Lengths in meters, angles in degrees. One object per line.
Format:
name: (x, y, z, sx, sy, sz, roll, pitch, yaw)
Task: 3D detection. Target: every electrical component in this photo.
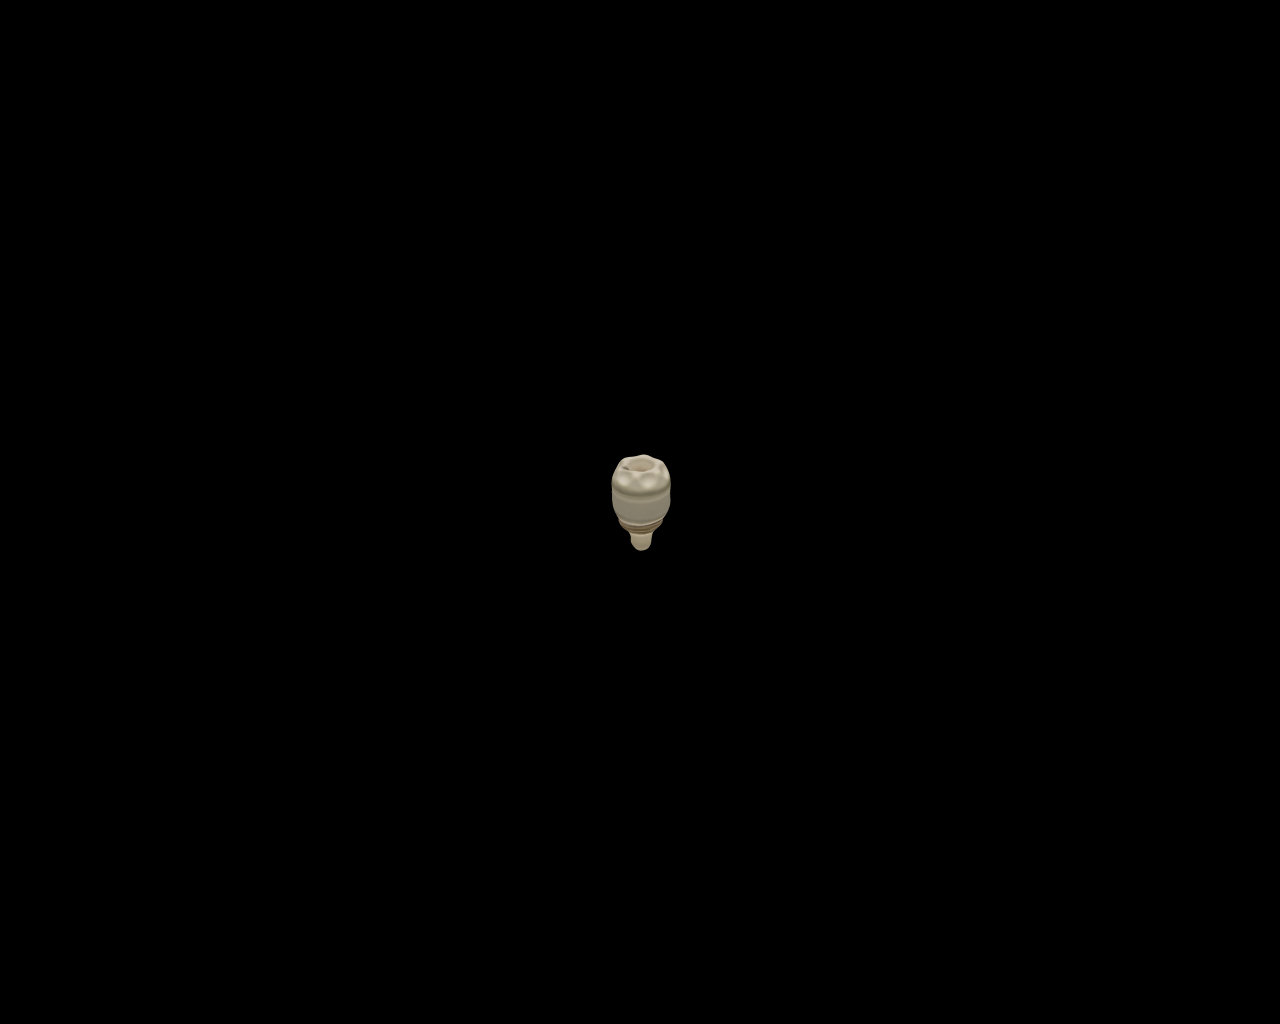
electrical component: (0.001, -0.003, 0.650, 0.035, 0.061, 0.035, 0, 31, 0)
